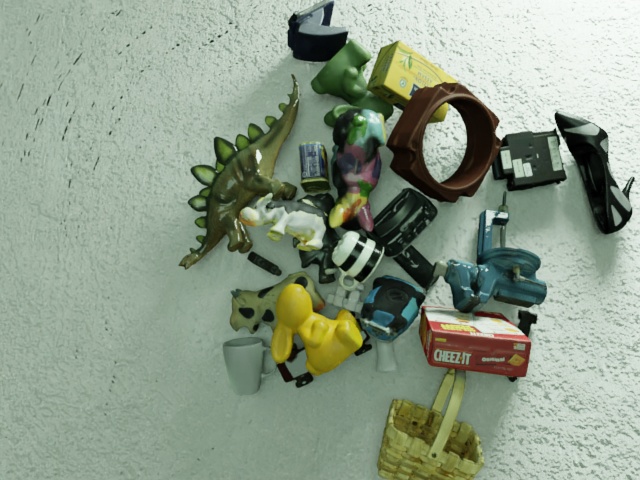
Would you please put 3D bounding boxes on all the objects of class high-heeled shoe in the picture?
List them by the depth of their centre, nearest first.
[{"bbox_3d":[0.525,-0.130,1.061,0.249,0.086,0.145,39,76,-5],"label":"high-heeled shoe"}]

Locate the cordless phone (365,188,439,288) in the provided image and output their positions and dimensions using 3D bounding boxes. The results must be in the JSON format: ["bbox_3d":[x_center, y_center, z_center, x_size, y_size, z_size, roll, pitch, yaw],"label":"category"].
[{"bbox_3d":[0.200,-0.002,1.102,0.146,0.089,0.184,-45,92,-2],"label":"cordless phone"}]

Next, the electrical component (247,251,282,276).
[{"bbox_3d":[-0.117,0.049,1.124,0.063,0.094,0.021,32,85,-29],"label":"electrical component"}]

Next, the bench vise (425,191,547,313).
[{"bbox_3d":[0.333,0.031,1.055,0.224,0.128,0.240,8,63,9],"label":"bench vise"}]

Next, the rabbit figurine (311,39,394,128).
[{"bbox_3d":[0.075,-0.304,1.124,0.170,0.121,0.159,45,82,-6],"label":"rabbit figurine"}]

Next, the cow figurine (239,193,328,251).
[{"bbox_3d":[-0.068,-0.046,1.037,0.167,0.068,0.098,22,74,-18],"label":"cow figurine"}]

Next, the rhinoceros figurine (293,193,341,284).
[{"bbox_3d":[-0.002,-0.003,1.120,0.112,0.073,0.190,-2,81,-5],"label":"rhinoceros figurine"}]

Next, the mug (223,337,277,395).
[{"bbox_3d":[-0.142,0.258,1.100,0.110,0.081,0.107,-3,94,-2],"label":"mug"}]

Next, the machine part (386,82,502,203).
[{"bbox_3d":[0.249,-0.190,1.057,0.201,0.087,0.201,31,88,-28],"label":"machine part"}]

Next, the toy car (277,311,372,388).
[{"bbox_3d":[0.010,0.223,1.096,0.202,0.053,0.089,-29,83,-2],"label":"toy car"}]

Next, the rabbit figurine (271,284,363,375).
[{"bbox_3d":[-0.023,0.163,1.025,0.162,0.122,0.173,-37,101,16],"label":"rabbit figurine"}]

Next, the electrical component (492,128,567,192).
[{"bbox_3d":[0.422,-0.162,1.099,0.134,0.058,0.115,-6,81,5],"label":"electrical component"}]

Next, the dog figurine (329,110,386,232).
[{"bbox_3d":[0.071,-0.124,1.065,0.109,0.191,0.219,6,61,0],"label":"dog figurine"}]

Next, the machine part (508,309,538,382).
[{"bbox_3d":[0.391,0.207,1.054,0.039,0.084,0.139,12,74,34],"label":"machine part"}]

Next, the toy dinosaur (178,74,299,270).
[{"bbox_3d":[-0.154,-0.136,1.133,0.199,0.105,0.471,37,83,12],"label":"toy dinosaur"}]

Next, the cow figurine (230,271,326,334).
[{"bbox_3d":[-0.099,0.130,1.104,0.195,0.085,0.127,-30,87,4],"label":"cow figurine"}]

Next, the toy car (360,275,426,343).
[{"bbox_3d":[0.137,0.150,1.062,0.109,0.162,0.102,19,127,16],"label":"toy car"}]

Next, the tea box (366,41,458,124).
[{"bbox_3d":[0.189,-0.315,1.093,0.169,0.068,0.098,20,85,-30],"label":"tea box"}]

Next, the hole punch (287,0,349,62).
[{"bbox_3d":[-0.005,-0.430,1.142,0.116,0.142,0.092,-29,85,-10],"label":"hole punch"}]
